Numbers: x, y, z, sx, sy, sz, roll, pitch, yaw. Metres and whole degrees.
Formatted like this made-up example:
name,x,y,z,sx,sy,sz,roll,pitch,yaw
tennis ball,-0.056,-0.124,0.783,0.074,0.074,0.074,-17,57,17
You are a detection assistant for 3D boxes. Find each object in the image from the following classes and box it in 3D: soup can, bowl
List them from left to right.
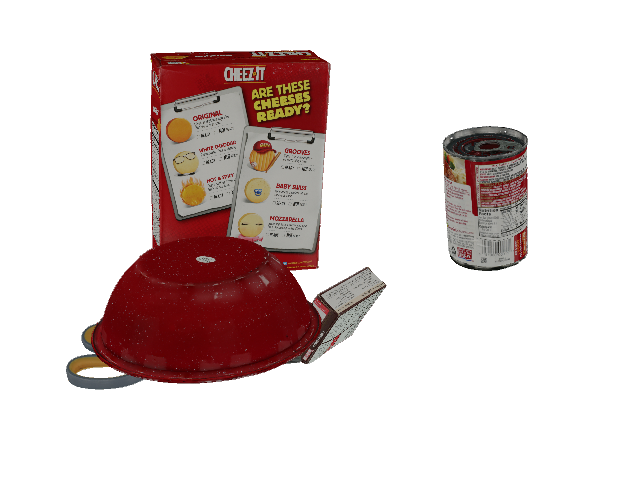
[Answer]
name,x,y,z,sx,sy,sz,roll,pitch,yaw
bowl,-0.080,0.038,0.742,0.162,0.055,0.162,-2,21,0
soup can,0.137,-0.034,0.877,0.068,0.102,0.068,-5,26,2

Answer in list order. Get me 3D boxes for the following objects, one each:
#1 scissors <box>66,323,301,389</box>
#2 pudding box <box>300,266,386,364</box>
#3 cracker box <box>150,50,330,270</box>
name,x,y,z,sx,sy,sz,roll,pitch,yaw
scissors,-0.127,0.095,0.953,0.201,0.016,0.096,-7,32,-18
pudding box,0.018,0.087,1.239,0.039,0.090,0.113,41,33,14
cracker box,-0.082,-0.075,1.043,0.164,0.214,0.072,-4,22,-17
